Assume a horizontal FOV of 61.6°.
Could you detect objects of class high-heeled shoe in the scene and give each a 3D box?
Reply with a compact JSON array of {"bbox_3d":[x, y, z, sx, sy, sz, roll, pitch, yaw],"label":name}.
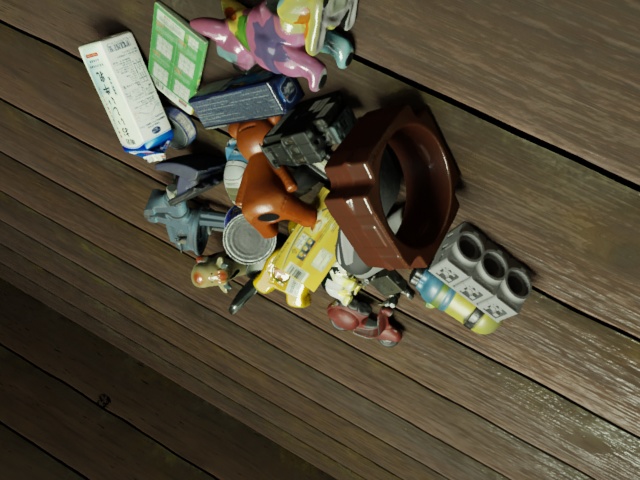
[{"bbox_3d":[0.059,-0.064,0.892,0.145,0.086,0.248,-6,94,57],"label":"high-heeled shoe"}]

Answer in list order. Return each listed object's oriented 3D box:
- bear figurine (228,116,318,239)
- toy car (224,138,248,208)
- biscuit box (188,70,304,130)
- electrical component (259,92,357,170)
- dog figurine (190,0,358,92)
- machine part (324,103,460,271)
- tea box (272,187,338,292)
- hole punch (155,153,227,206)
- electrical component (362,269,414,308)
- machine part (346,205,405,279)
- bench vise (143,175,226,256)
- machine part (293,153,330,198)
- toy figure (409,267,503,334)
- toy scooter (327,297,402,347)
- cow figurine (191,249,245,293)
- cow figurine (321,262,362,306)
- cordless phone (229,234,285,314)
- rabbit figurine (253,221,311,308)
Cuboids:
[{"bbox_3d":[-0.089,-0.118,0.927,0.120,0.196,0.131,-18,155,21],"label":"bear figurine"},{"bbox_3d":[-0.127,-0.111,1.014,0.109,0.103,0.161,7,141,34],"label":"toy car"},{"bbox_3d":[-0.125,-0.234,0.889,0.203,0.059,0.062,3,135,39],"label":"biscuit box"},{"bbox_3d":[-0.012,-0.168,0.826,0.134,0.115,0.058,-1,135,44],"label":"electrical component"},{"bbox_3d":[-0.069,-0.296,0.719,0.219,0.108,0.191,25,148,17],"label":"dog figurine"},{"bbox_3d":[0.107,-0.073,0.768,0.087,0.201,0.200,1,136,46],"label":"machine part"},{"bbox_3d":[-0.002,-0.003,0.982,0.098,0.169,0.068,36,-178,-2],"label":"tea box"},{"bbox_3d":[-0.249,-0.134,1.071,0.116,0.142,0.092,-17,97,29],"label":"hole punch"},{"bbox_3d":[0.135,0.098,1.113,0.102,0.045,0.078,47,146,-21],"label":"electrical component"},{"bbox_3d":[0.117,0.005,0.957,0.079,0.079,0.243,40,138,-11],"label":"machine part"},{"bbox_3d":[-0.262,-0.046,1.212,0.241,0.129,0.223,9,135,1],"label":"bench vise"},{"bbox_3d":[-0.018,-0.123,0.965,0.084,0.039,0.139,30,146,-10],"label":"machine part"},{"bbox_3d":[0.249,0.104,0.982,0.180,0.089,0.082,27,154,5],"label":"toy figure"},{"bbox_3d":[0.105,0.171,1.209,0.184,0.075,0.135,23,147,9],"label":"toy scooter"},{"bbox_3d":[-0.226,0.067,1.261,0.127,0.195,0.085,1,103,31],"label":"cow figurine"},{"bbox_3d":[0.044,0.062,1.130,0.098,0.068,0.167,30,147,16],"label":"cow figurine"},{"bbox_3d":[-0.140,0.077,1.196,0.089,0.184,0.146,38,148,2],"label":"cordless phone"},{"bbox_3d":[-0.048,0.039,1.113,0.122,0.173,0.162,15,101,17],"label":"rabbit figurine"}]
